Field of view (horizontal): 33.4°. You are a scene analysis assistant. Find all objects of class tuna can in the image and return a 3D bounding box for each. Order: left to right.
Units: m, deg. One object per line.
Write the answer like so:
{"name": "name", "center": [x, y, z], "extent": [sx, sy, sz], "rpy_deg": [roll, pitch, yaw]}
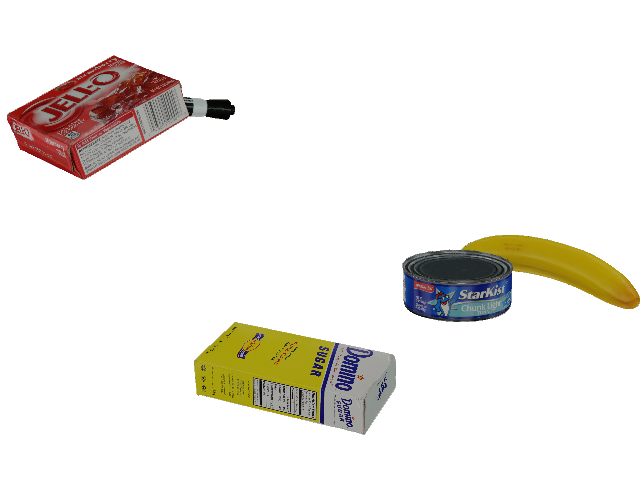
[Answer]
{"name": "tuna can", "center": [0.107, 0.035, 0.833], "extent": [0.086, 0.034, 0.086], "rpy_deg": [-1, 15, 0]}

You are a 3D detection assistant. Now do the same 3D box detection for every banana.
{"name": "banana", "center": [0.224, 0.028, 1.064], "extent": [0.198, 0.037, 0.069], "rpy_deg": [10, 47, 26]}

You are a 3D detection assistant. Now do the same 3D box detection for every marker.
{"name": "marker", "center": [-0.136, -0.123, 0.970], "extent": [0.121, 0.020, 0.020], "rpy_deg": [1, 0, -24]}

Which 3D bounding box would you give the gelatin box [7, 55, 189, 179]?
{"name": "gelatin box", "center": [-0.141, -0.080, 0.675], "extent": [0.089, 0.030, 0.073], "rpy_deg": [-36, 42, -30]}

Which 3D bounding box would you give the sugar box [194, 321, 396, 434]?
{"name": "sugar box", "center": [-0.023, 0.129, 1.029], "extent": [0.176, 0.048, 0.093], "rpy_deg": [7, 24, 21]}
